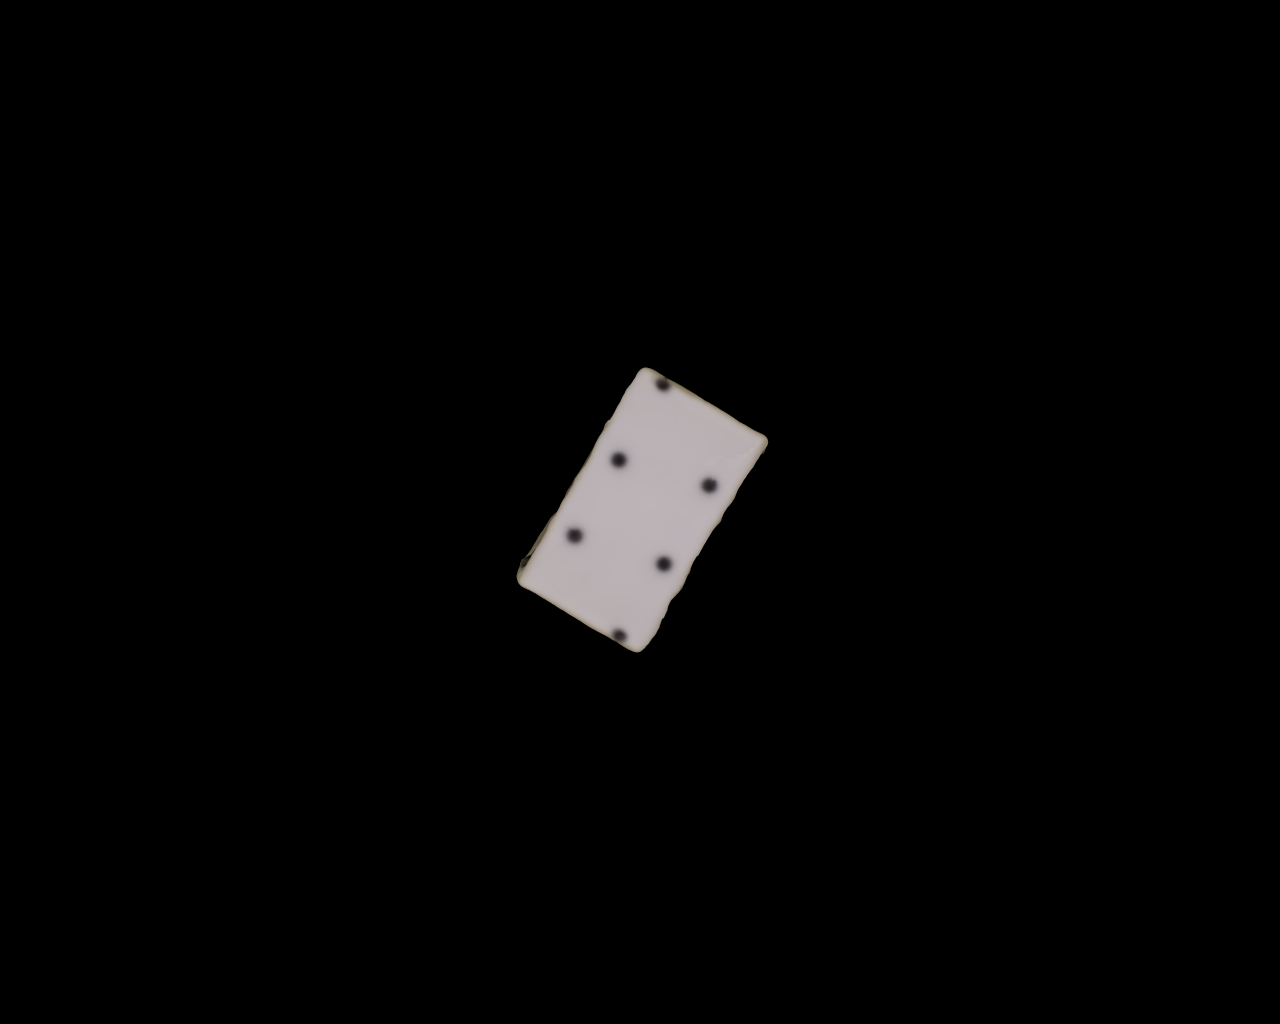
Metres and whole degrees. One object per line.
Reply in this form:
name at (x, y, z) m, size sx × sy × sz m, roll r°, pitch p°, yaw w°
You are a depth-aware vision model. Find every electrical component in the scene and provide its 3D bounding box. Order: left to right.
electrical component at (0.001, -0.003, 0.650) m, size 0.089 × 0.150 × 0.062 m, roll 32°, pitch 4°, yaw -2°
